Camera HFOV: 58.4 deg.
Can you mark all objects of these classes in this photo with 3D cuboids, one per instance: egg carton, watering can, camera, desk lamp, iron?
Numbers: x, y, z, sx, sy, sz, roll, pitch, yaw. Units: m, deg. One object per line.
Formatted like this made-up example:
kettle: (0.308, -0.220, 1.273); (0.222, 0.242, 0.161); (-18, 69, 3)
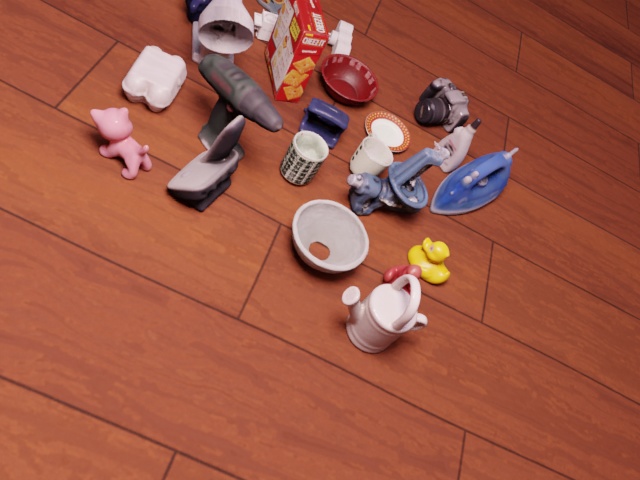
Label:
egg carton: (-0.351, -0.347, 1.227); (0.107, 0.069, 0.150); (22, 53, -12)
watering can: (0.124, 0.134, 1.074); (0.173, 0.194, 0.101); (-3, 61, -27)
camera: (0.321, -0.370, 1.547); (0.137, 0.100, 0.143); (-13, 66, -31)
desk lamp: (-0.223, -0.485, 1.285); (0.118, 0.213, 0.203); (5, 58, -23)
iron: (0.386, -0.150, 1.413); (0.259, 0.141, 0.118); (-29, 75, -36)

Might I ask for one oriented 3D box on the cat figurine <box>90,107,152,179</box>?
cat figurine: (-0.375, -0.197, 1.090); (0.128, 0.117, 0.067); (41, 52, 3)

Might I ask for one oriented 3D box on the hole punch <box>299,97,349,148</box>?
hole punch: (0.014, -0.292, 1.355); (0.109, 0.091, 0.101); (26, 52, -9)

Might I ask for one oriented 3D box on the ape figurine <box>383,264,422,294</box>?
ape figurine: (0.180, 0.080, 1.200); (0.078, 0.092, 0.076); (48, 52, 9)

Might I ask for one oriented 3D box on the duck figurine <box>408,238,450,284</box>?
duck figurine: (0.254, 0.041, 1.264); (0.078, 0.086, 0.104); (-35, 79, -37)

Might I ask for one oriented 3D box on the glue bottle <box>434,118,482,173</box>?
glue bottle: (0.350, -0.247, 1.436); (0.037, 0.173, 0.078); (-21, 70, -34)

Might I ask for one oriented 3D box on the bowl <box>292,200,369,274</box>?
bowl: (0.011, 0.004, 1.177); (0.168, 0.074, 0.167); (12, 56, -18)

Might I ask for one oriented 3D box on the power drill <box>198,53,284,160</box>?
power drill: (-0.174, -0.253, 1.165); (0.076, 0.208, 0.229); (-30, 76, -36)

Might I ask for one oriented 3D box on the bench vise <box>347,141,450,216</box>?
bench vise: (0.173, -0.124, 1.243); (0.208, 0.219, 0.121); (-14, 67, -32)

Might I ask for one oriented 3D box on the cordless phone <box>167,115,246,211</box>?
cordless phone: (-0.211, -0.157, 1.101); (0.094, 0.185, 0.148); (34, 52, -2)

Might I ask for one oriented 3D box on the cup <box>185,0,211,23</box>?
cup: (-0.289, -0.558, 1.375); (0.092, 0.095, 0.118); (26, 52, -9)
